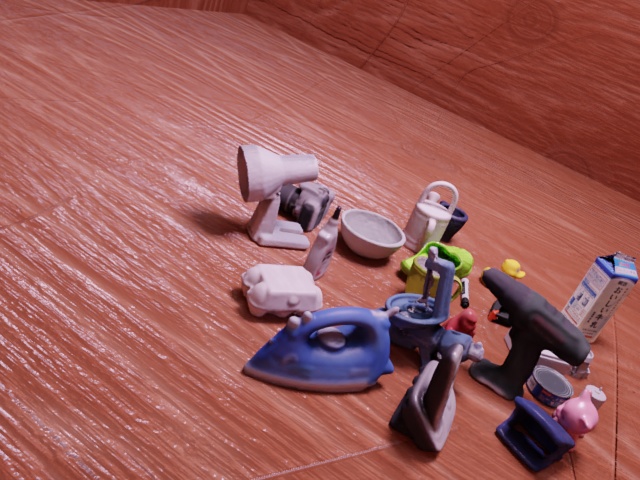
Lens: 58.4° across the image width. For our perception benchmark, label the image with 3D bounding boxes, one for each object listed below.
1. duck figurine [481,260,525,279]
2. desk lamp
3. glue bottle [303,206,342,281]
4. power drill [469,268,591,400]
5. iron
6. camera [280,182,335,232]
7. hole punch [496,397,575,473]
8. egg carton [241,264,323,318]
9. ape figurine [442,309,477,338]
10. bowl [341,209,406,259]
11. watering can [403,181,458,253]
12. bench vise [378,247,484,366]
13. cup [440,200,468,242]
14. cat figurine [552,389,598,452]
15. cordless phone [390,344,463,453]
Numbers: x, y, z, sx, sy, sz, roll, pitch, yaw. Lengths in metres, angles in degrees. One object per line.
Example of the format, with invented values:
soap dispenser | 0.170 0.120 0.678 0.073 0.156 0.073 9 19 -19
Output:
duck figurine | 0.471 0.087 1.462 0.104 0.086 0.077 21 28 -1
desk lamp | -0.099 -0.100 1.257 0.204 0.213 0.117 6 31 -26
glue bottle | 0.011 0.004 1.193 0.037 0.173 0.078 29 29 15
power drill | 0.370 0.188 1.079 0.229 0.208 0.076 30 29 17
iron | 0.012 0.163 0.943 0.259 0.141 0.118 4 32 -29
camera | -0.045 -0.107 1.430 0.136 0.101 0.143 26 28 9
hole punch | 0.373 0.319 0.975 0.101 0.091 0.108 -4 36 -39
egg carton | -0.072 0.098 1.079 0.151 0.069 0.107 5 32 -29
ape figurine | 0.287 0.180 1.161 0.078 0.092 0.076 8 30 -24
bowl | 0.118 -0.003 1.388 0.167 0.075 0.167 17 28 -9
watering can | 0.289 -0.070 1.498 0.101 0.194 0.172 10 29 -20
bench vise | 0.221 0.131 1.064 0.207 0.220 0.122 25 28 7
cup | 0.351 -0.051 1.615 0.092 0.095 0.117 9 30 -22
cat figurine | 0.459 0.311 1.020 0.067 0.118 0.128 35 31 25
cordless phone | 0.196 0.228 0.911 0.094 0.185 0.148 27 28 12
